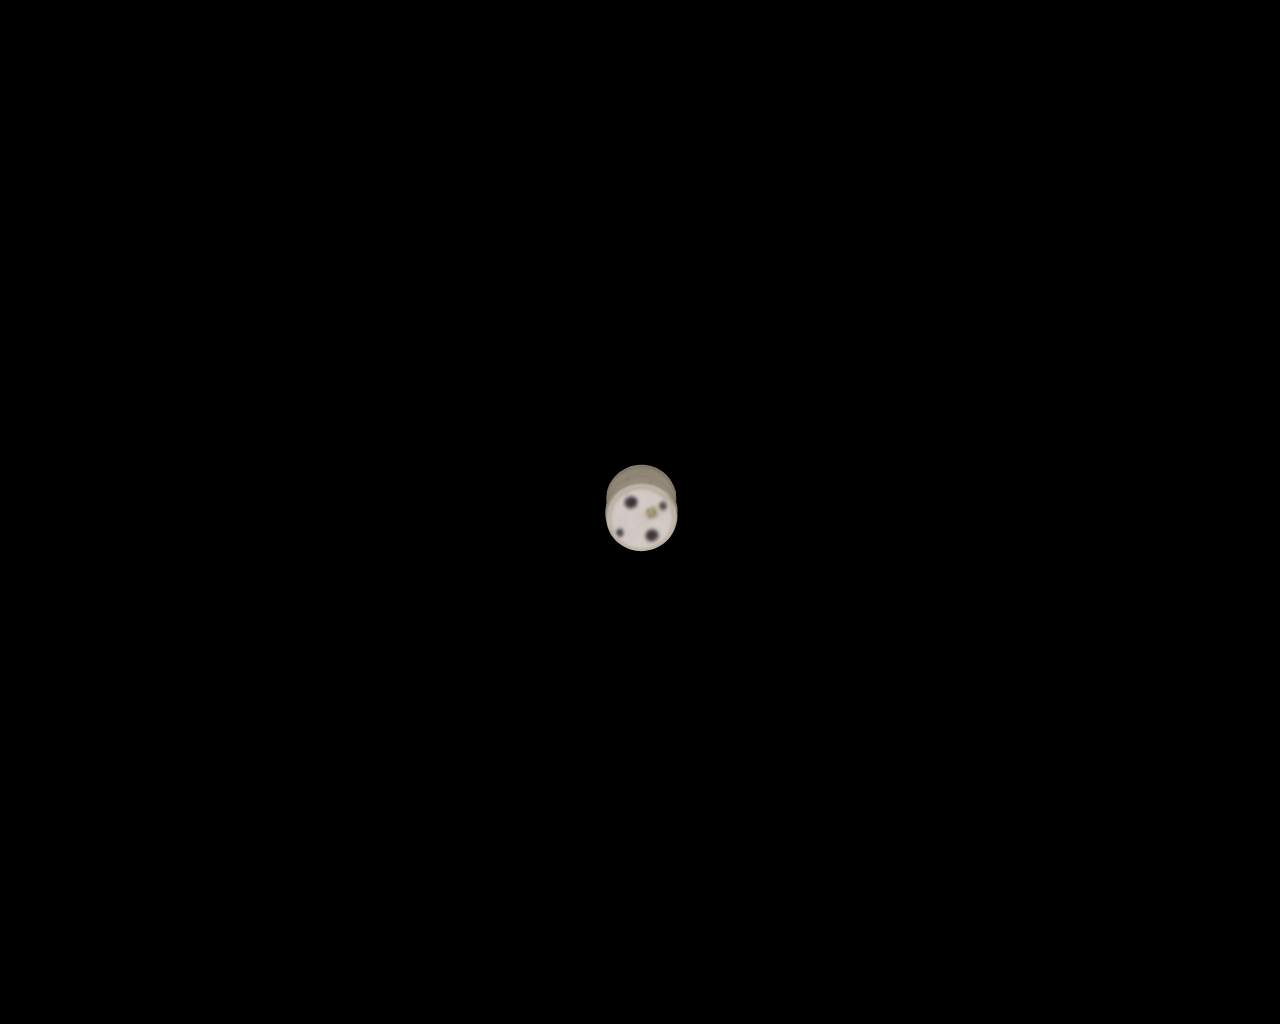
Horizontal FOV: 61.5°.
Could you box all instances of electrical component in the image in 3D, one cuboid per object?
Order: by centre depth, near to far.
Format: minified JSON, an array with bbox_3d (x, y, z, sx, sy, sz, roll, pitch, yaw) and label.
[{"bbox_3d":[0.001,-0.003,0.650,0.045,0.044,0.055,0,13,0],"label":"electrical component"}]
